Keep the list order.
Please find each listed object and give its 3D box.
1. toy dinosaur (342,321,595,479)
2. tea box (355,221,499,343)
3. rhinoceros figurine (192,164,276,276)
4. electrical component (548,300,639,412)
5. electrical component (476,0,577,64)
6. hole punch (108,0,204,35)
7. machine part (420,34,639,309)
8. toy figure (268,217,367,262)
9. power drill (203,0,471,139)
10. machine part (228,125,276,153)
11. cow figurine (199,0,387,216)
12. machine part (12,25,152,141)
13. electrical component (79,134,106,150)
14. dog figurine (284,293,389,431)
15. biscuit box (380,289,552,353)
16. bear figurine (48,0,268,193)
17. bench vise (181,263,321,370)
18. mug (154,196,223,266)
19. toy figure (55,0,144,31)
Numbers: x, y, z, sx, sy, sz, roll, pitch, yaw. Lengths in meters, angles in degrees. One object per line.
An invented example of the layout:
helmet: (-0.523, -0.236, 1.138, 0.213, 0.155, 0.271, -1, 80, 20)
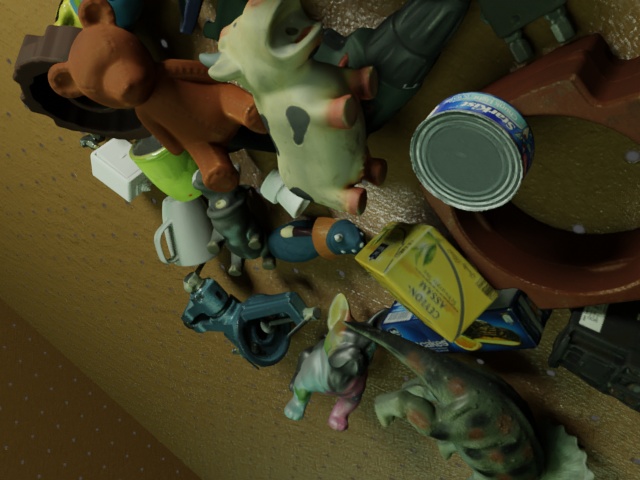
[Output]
toy dinosaur: (0.203, 0.229, 0.665, 0.192, 0.131, 0.404, -24, 119, 28)
tea box: (0.103, 0.036, 0.569, 0.098, 0.068, 0.169, 45, 178, -4)
rhinoceros figurine: (-0.114, -0.029, 0.742, 0.073, 0.112, 0.190, -9, 145, 9)
electrical component: (0.291, 0.092, 0.484, 0.134, 0.115, 0.058, 27, 145, 21)
electrical component: (0.149, -0.182, 0.400, 0.063, 0.021, 0.094, -16, 117, 50)
hole punch: (-0.132, -0.269, 0.490, 0.092, 0.116, 0.142, 24, 149, -5)
machine part: (0.204, -0.045, 0.443, 0.201, 0.087, 0.201, 51, 145, -14)
toy figure: (-0.003, -0.001, 0.703, 0.155, 0.064, 0.057, -6, 86, 40)
power drill: (0.001, -0.190, 0.490, 0.207, 0.086, 0.232, 32, 147, -1)
machine part: (-0.066, -0.124, 0.649, 0.139, 0.039, 0.084, 5, 139, 37)
cow figurine: (-0.018, -0.116, 0.458, 0.127, 0.085, 0.194, 11, 142, 25)
machine part: (-0.275, -0.187, 0.655, 0.179, 0.056, 0.179, 2, 163, 1)
electrical component: (-0.359, -0.189, 0.840, 0.078, 0.045, 0.102, 42, 144, -4)
dog figurine: (0.033, 0.171, 0.822, 0.108, 0.191, 0.219, 21, 113, -2)
biscuit box: (0.167, 0.095, 0.648, 0.062, 0.059, 0.203, 50, 144, -15)
bear figurine: (-0.162, -0.149, 0.558, 0.195, 0.120, 0.132, 22, -159, -47)
bench vise: (-0.106, 0.118, 0.872, 0.241, 0.129, 0.223, -16, 113, 39)
mug: (-0.216, -0.018, 0.847, 0.081, 0.109, 0.107, 12, 122, 42)
toy figure: (-0.250, -0.272, 0.617, 0.082, 0.089, 0.180, 22, 157, -29)
